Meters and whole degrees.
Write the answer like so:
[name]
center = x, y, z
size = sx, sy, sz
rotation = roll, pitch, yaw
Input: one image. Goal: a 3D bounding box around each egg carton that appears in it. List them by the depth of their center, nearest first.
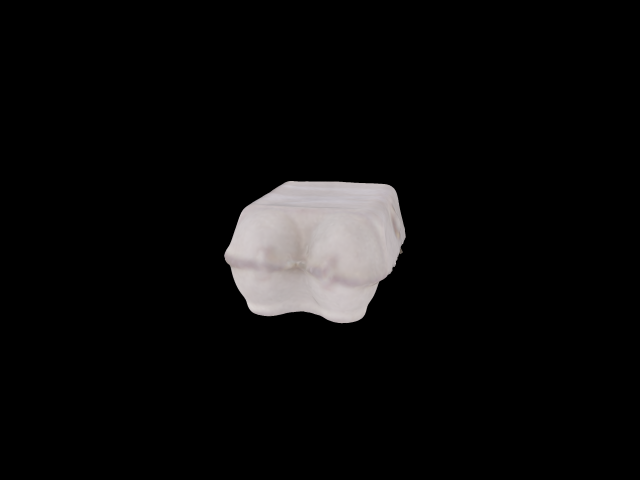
[egg carton]
center = 0.004, 0.001, 0.400
size = 0.107, 0.069, 0.150
rotation = 3, 16, 11
